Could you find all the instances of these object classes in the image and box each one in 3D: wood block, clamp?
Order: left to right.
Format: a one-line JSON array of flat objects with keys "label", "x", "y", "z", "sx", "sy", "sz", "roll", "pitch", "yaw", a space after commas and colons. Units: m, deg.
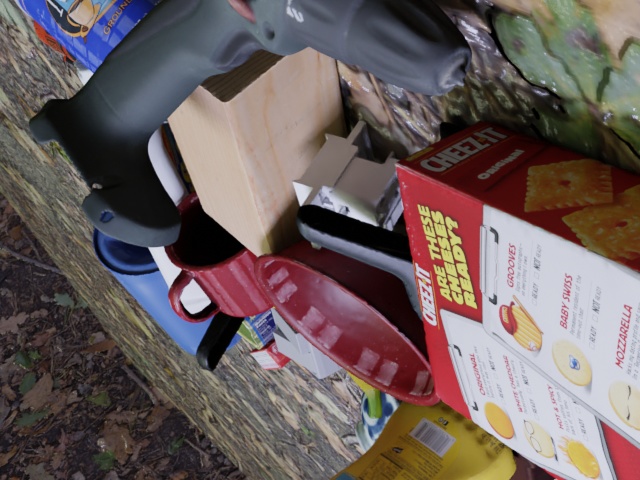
[{"label": "wood block", "x": -0.042, "y": -0.079, "z": 0.735, "sx": 0.091, "sy": 0.090, "sz": 0.206, "roll": 40, "pitch": 162, "yaw": 27}, {"label": "clamp", "x": -0.051, "y": 0.043, "z": 1.034, "sx": 0.210, "sy": 0.164, "sz": 0.036, "roll": -115, "pitch": 15, "yaw": -58}, {"label": "clamp", "x": 0.083, "y": 0.006, "z": 0.651, "sx": 0.171, "sy": 0.039, "sz": 0.120, "roll": 37, "pitch": 131, "yaw": -21}]

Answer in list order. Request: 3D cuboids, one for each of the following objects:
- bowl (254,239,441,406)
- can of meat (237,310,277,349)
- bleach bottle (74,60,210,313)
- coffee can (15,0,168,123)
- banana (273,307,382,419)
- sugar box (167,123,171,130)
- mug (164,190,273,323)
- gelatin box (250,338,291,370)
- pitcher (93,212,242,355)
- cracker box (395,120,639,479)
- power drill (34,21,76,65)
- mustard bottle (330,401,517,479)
[{"label": "bowl", "x": 0.033, "y": 0.046, "z": 0.753, "sx": 0.162, "sy": 0.055, "sz": 0.162, "roll": 34, "pitch": 161, "yaw": 14}, {"label": "can of meat", "x": -0.064, "y": 0.056, "z": 1.115, "sx": 0.102, "sy": 0.084, "sz": 0.057, "roll": 31, "pitch": 158, "yaw": 47}, {"label": "bleach bottle", "x": -0.139, "y": -0.052, "z": 0.897, "sx": 0.250, "sy": 0.068, "sz": 0.102, "roll": 67, "pitch": -173, "yaw": -46}, {"label": "coffee can", "x": -0.138, "y": -0.165, "z": 0.764, "sx": 0.140, "sy": 0.102, "sz": 0.103, "roll": 42, "pitch": 163, "yaw": 22}, {"label": "banana", "x": -0.007, "y": 0.068, "z": 0.904, "sx": 0.037, "sy": 0.070, "sz": 0.198, "roll": 4, "pitch": -152, "yaw": -44}, {"label": "sugar box", "x": -0.107, "y": -0.094, "z": 0.954, "sx": 0.093, "sy": 0.048, "sz": 0.176, "roll": 26, "pitch": 156, "yaw": 51}, {"label": "mug", "x": -0.076, "y": 0.019, "z": 0.866, "sx": 0.093, "sy": 0.117, "sz": 0.081, "roll": 24, "pitch": 157, "yaw": 38}, {"label": "gelatin box", "x": -0.035, "y": 0.109, "z": 1.179, "sx": 0.030, "sy": 0.073, "sz": 0.089, "roll": 49, "pitch": 164, "yaw": -3}, {"label": "pitcher", "x": -0.174, "y": 0.038, "z": 1.294, "sx": 0.242, "sy": 0.145, "sz": 0.149, "roll": 67, "pitch": -168, "yaw": -55}, {"label": "cracker box", "x": 0.140, "y": 0.047, "z": 0.533, "sx": 0.214, "sy": 0.072, "sz": 0.164, "roll": 31, "pitch": 141, "yaw": 49}, {"label": "power drill", "x": -0.255, "y": -0.241, "z": 0.976, "sx": 0.185, "sy": 0.057, "sz": 0.187, "roll": 28, "pitch": 154, "yaw": 52}, {"label": "mustard bottle", "x": 0.046, "y": 0.197, "z": 0.764, "sx": 0.096, "sy": 0.191, "sz": 0.058, "roll": 31, "pitch": 156, "yaw": 40}]
